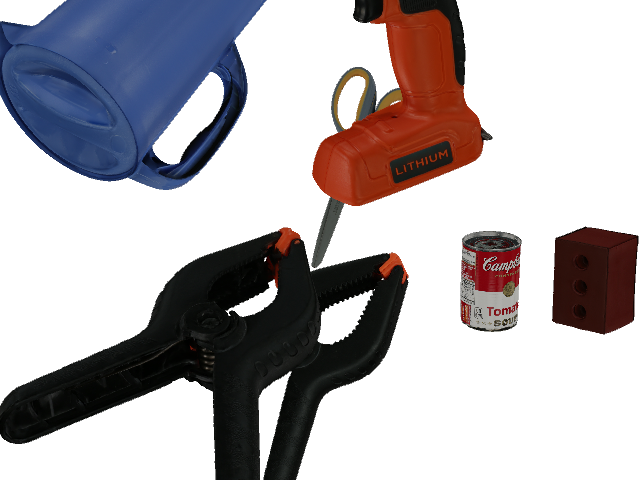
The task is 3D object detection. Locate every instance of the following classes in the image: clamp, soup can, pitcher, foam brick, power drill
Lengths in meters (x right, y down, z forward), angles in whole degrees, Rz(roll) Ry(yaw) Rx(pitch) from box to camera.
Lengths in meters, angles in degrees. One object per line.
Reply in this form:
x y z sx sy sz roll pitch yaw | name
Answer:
-0.024 0.081 0.798 0.165 0.210 0.036 38 -10 28 | clamp
-0.044 0.056 0.478 0.120 0.039 0.171 29 48 22 | clamp
0.198 0.047 1.245 0.068 0.102 0.068 -1 18 0 | soup can
-0.133 -0.165 0.880 0.145 0.149 0.242 16 52 27 | pitcher
0.232 0.033 0.904 0.053 0.078 0.051 12 22 42 | foam brick
0.027 -0.116 0.593 0.184 0.188 0.057 -20 36 -22 | power drill

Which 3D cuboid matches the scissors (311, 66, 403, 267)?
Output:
0.045 -0.070 1.026 0.096 0.202 0.016 2 -12 6 | scissors
